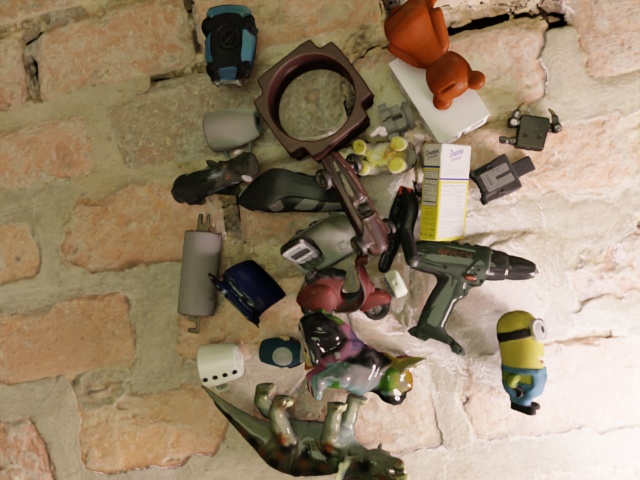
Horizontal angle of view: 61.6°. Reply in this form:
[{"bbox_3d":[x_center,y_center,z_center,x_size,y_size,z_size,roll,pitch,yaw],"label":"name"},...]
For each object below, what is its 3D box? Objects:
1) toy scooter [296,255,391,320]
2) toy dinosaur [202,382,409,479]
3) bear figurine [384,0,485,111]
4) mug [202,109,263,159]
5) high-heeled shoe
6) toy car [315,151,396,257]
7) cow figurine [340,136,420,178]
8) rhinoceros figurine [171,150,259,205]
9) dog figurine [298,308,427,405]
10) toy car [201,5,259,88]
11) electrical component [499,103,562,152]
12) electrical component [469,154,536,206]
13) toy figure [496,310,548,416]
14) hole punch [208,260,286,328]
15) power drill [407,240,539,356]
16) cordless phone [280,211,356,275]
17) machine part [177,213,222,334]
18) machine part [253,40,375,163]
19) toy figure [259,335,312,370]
[{"bbox_3d":[0.044,0.086,1.021,0.184,0.075,0.135,1,119,5],"label":"toy scooter"},{"bbox_3d":[-0.032,0.381,1.011,0.405,0.131,0.192,4,86,13],"label":"toy dinosaur"},{"bbox_3d":[0.209,-0.344,0.963,0.195,0.120,0.132,42,50,-15],"label":"bear figurine"},{"bbox_3d":[-0.169,-0.215,1.090,0.107,0.081,0.109,-11,112,15],"label":"mug"},{"bbox_3d":[-0.037,-0.085,1.082,0.249,0.145,0.086,-7,70,38],"label":"high-heeled shoe"},{"bbox_3d":[0.067,-0.067,0.973,0.089,0.053,0.202,-28,94,-23],"label":"toy car"},{"bbox_3d":[0.103,-0.156,1.041,0.168,0.098,0.068,-1,92,29],"label":"cow figurine"},{"bbox_3d":[-0.208,-0.127,1.077,0.190,0.112,0.073,-16,82,17],"label":"rhinoceros figurine"},{"bbox_3d":[0.079,0.212,0.986,0.219,0.108,0.191,-7,78,-12],"label":"dog figurine"},{"bbox_3d":[-0.174,-0.382,1.089,0.109,0.103,0.161,-2,90,7],"label":"toy car"},{"bbox_3d":[0.396,-0.209,1.007,0.102,0.045,0.078,17,88,11],"label":"electrical component"},{"bbox_3d":[0.348,-0.120,1.010,0.119,0.047,0.075,-23,84,10],"label":"electrical component"},{"bbox_3d":[0.364,0.218,0.970,0.089,0.082,0.180,3,90,8],"label":"toy figure"},{"bbox_3d":[-0.137,0.099,1.052,0.092,0.115,0.142,-42,81,-3],"label":"hole punch"},{"bbox_3d":[0.263,0.106,0.995,0.232,0.086,0.207,18,94,12],"label":"power drill"},{"bbox_3d":[-0.001,-0.003,0.995,0.147,0.184,0.089,-30,78,7],"label":"cordless phone"},{"bbox_3d":[-0.243,0.067,1.088,0.079,0.079,0.243,4,86,10],"label":"machine part"},{"bbox_3d":[-0.010,-0.270,1.063,0.201,0.087,0.201,-37,83,7],"label":"machine part"},{"bbox_3d":[-0.041,0.224,1.055,0.155,0.058,0.064,3,126,9],"label":"toy figure"}]
